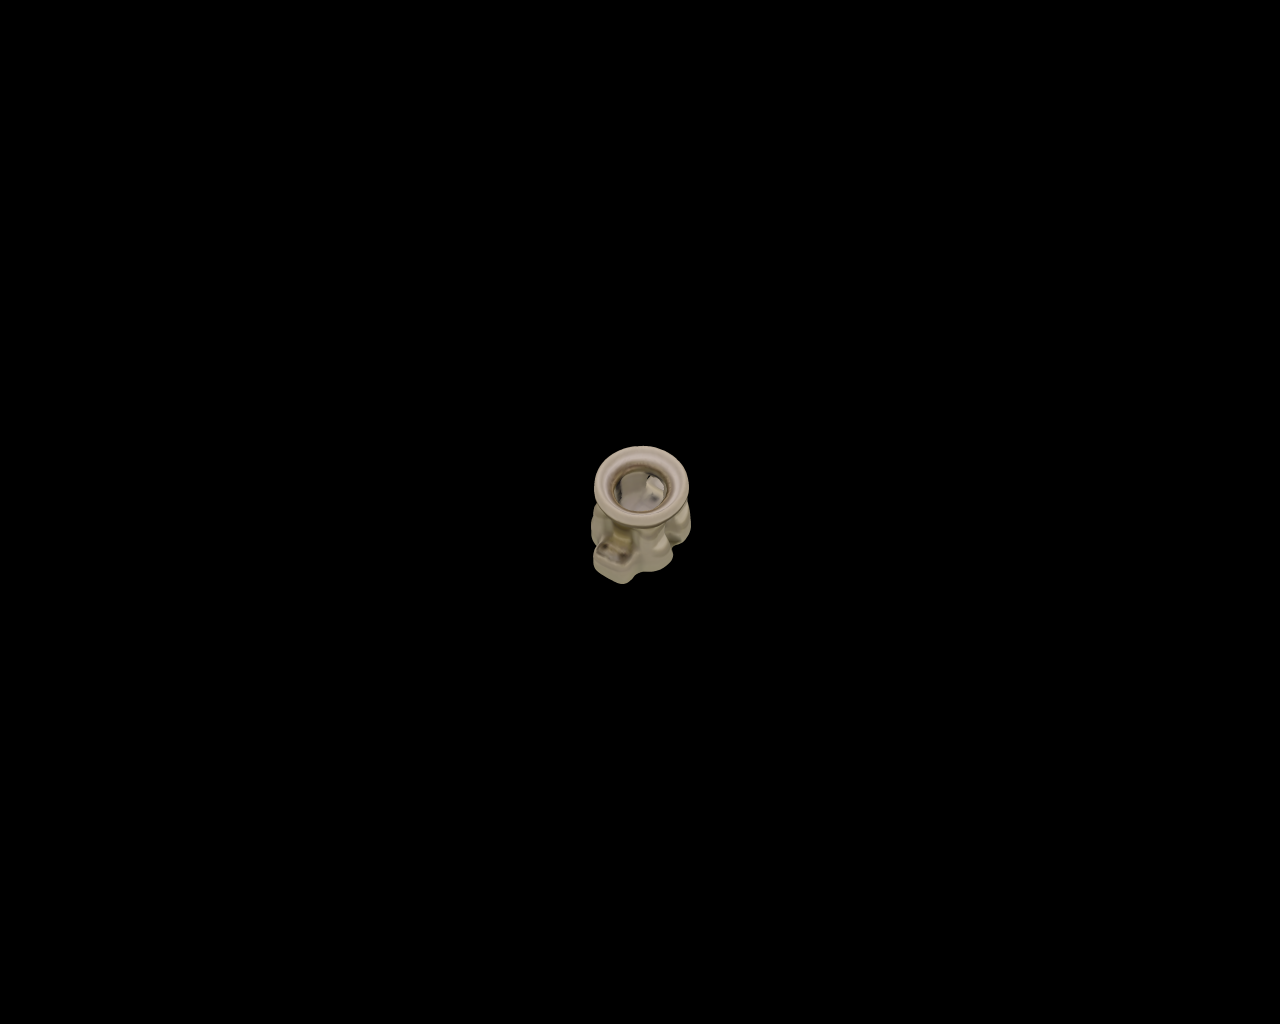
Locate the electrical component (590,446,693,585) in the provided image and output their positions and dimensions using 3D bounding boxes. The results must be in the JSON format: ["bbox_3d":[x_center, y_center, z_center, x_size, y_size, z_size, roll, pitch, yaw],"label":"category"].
[{"bbox_3d":[0.001,-0.003,0.650,0.058,0.078,0.056,27,-32,18],"label":"electrical component"}]
